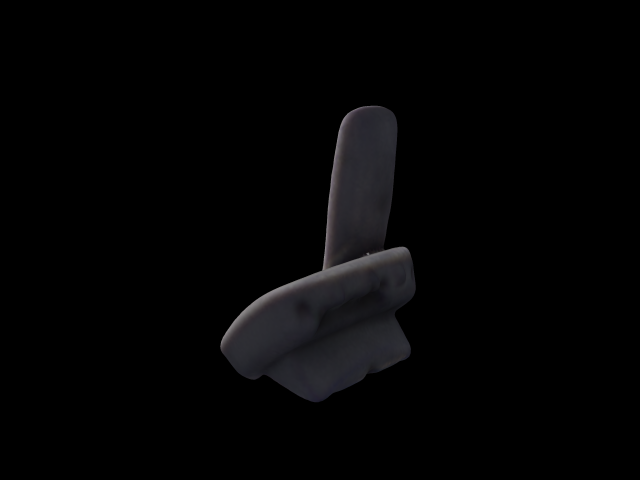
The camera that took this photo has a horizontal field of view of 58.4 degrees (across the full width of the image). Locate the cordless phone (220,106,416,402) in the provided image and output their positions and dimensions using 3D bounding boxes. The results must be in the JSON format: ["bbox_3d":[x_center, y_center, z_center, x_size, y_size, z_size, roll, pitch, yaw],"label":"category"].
[{"bbox_3d":[0.004,0.001,0.400,0.093,0.185,0.148,11,17,38],"label":"cordless phone"}]
